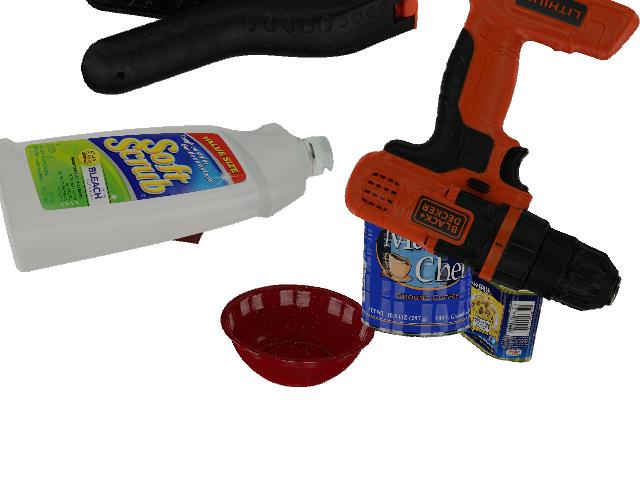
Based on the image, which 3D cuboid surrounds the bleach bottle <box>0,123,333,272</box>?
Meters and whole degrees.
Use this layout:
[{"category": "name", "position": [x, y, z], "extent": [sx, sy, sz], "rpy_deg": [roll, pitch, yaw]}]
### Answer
[{"category": "bleach bottle", "position": [-0.115, -0.049, 0.816], "extent": [0.250, 0.102, 0.068], "rpy_deg": [-13, -34, -14]}]

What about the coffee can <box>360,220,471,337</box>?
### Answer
[{"category": "coffee can", "position": [0.090, 0.007, 0.977], "extent": [0.103, 0.140, 0.103], "rpy_deg": [1, 11, 0]}]

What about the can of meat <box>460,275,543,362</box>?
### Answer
[{"category": "can of meat", "position": [0.198, 0.077, 1.167], "extent": [0.057, 0.084, 0.102], "rpy_deg": [2, 16, -21]}]

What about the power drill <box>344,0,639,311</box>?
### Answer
[{"category": "power drill", "position": [0.128, -0.066, 0.673], "extent": [0.184, 0.188, 0.057], "rpy_deg": [24, 7, 9]}]

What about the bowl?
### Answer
[{"category": "bowl", "position": [-0.025, 0.107, 1.123], "extent": [0.162, 0.055, 0.162], "rpy_deg": [3, 25, -2]}]

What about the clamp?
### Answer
[{"category": "clamp", "position": [-0.036, -0.104, 0.505], "extent": [0.171, 0.039, 0.120], "rpy_deg": [-3, 40, 0]}]

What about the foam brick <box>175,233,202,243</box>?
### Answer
[{"category": "foam brick", "position": [-0.154, -0.036, 1.088], "extent": [0.078, 0.051, 0.053], "rpy_deg": [9, 31, 3]}]
